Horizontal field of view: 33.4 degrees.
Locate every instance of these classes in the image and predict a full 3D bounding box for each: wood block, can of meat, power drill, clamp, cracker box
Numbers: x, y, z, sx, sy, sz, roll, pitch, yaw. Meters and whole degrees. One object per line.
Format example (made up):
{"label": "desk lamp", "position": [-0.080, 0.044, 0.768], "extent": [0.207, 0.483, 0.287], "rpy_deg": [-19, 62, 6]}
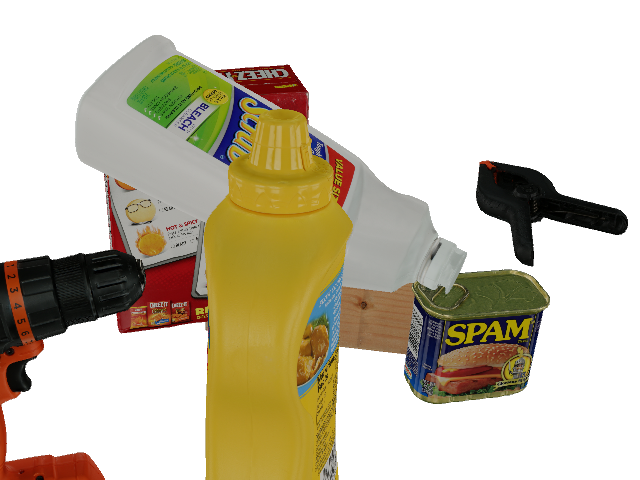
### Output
{"label": "wood block", "position": [-0.008, 0.049, 1.093], "extent": [0.206, 0.091, 0.090], "rpy_deg": [7, 19, 0]}
{"label": "can of meat", "position": [0.117, 0.074, 0.821], "extent": [0.102, 0.084, 0.057], "rpy_deg": [-4, 30, -16]}
{"label": "power drill", "position": [-0.192, 0.100, 0.689], "extent": [0.184, 0.188, 0.057], "rpy_deg": [-12, 26, -9]}
{"label": "clamp", "position": [0.218, -0.036, 1.057], "extent": [0.120, 0.039, 0.171], "rpy_deg": [-8, 34, -15]}
{"label": "cracker box", "position": [-0.098, -0.034, 0.901], "extent": [0.164, 0.214, 0.072], "rpy_deg": [-6, 32, -14]}

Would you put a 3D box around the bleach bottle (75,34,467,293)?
{"label": "bleach bottle", "position": [-0.024, -0.039, 0.669], "extent": [0.251, 0.068, 0.102], "rpy_deg": [26, 46, 13]}

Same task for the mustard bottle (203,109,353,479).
{"label": "mustard bottle", "position": [-0.018, 0.040, 0.442], "extent": [0.058, 0.192, 0.096], "rpy_deg": [8, 25, 11]}
